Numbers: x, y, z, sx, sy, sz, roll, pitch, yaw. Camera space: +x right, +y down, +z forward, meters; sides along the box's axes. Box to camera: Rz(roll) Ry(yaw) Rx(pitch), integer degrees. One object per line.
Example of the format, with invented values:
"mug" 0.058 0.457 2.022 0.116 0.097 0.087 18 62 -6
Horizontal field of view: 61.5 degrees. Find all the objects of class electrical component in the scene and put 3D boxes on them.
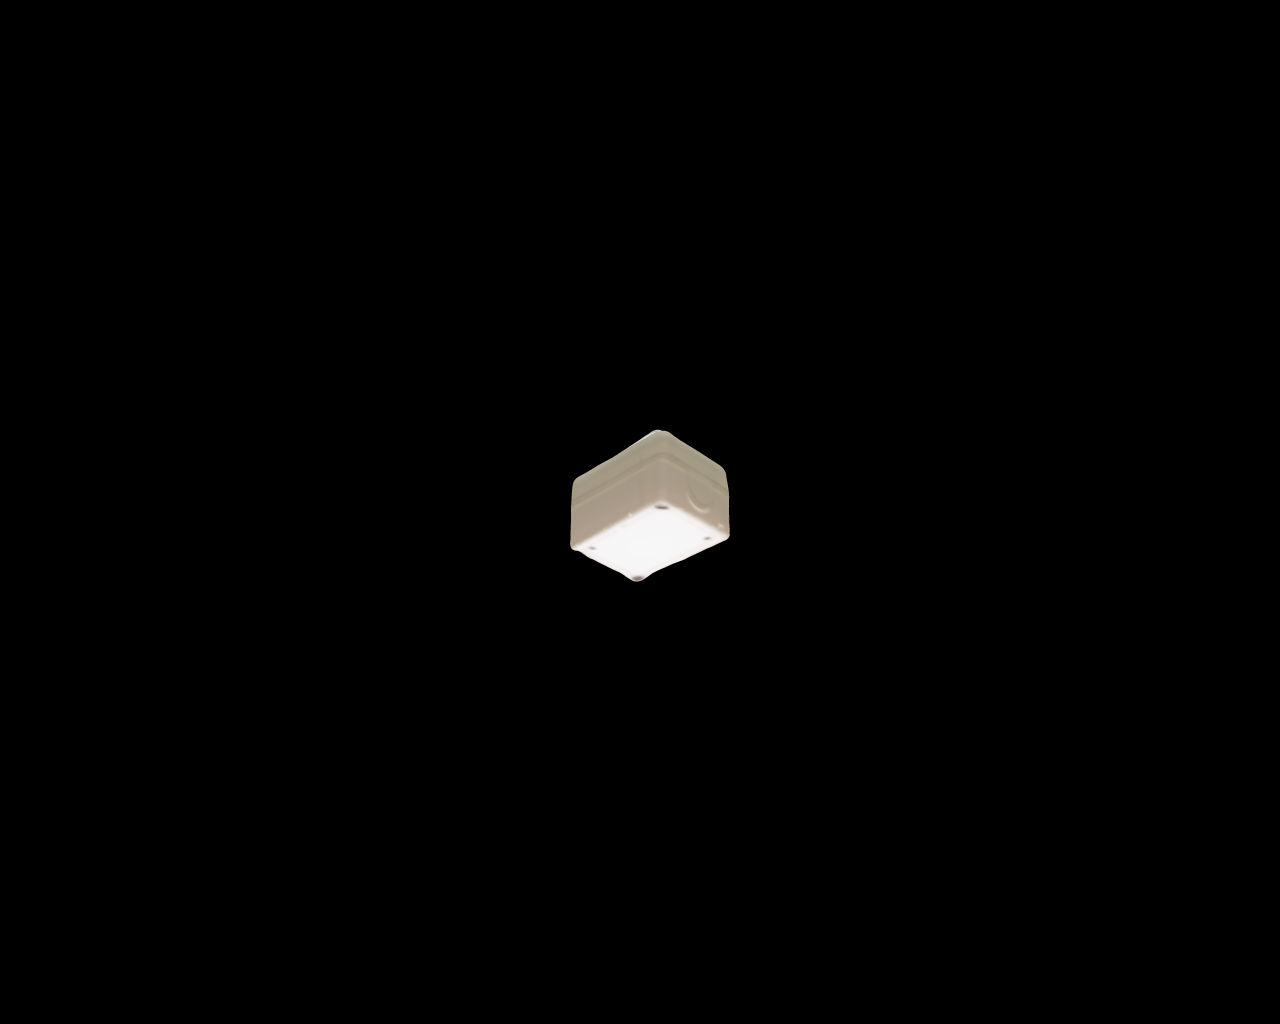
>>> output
"electrical component" 0.001 -0.003 0.650 0.096 0.061 0.061 -27 -42 36
